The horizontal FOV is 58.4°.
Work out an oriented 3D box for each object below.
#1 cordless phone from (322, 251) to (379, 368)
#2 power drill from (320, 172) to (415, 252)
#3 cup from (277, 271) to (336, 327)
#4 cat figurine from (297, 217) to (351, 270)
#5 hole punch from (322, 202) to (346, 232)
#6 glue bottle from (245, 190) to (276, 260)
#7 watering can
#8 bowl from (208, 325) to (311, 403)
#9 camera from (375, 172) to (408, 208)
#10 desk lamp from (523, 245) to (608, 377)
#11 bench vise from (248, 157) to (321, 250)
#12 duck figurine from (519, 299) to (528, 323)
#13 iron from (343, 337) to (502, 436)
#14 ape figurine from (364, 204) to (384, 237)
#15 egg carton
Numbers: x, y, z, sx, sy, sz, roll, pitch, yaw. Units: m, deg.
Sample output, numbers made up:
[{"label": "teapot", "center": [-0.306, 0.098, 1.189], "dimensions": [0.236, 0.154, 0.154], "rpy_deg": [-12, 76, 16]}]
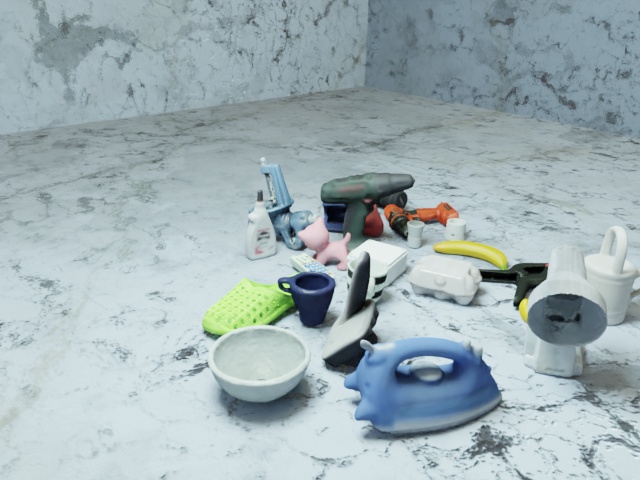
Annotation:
[{"label": "cordless phone", "center": [0.058, 0.122, 1.020], "dimensions": [0.094, 0.185, 0.147], "rpy_deg": [5, 24, 9]}, {"label": "power drill", "center": [0.115, -0.071, 1.426], "dimensions": [0.229, 0.208, 0.075], "rpy_deg": [4, 24, 8]}, {"label": "cup", "center": [-0.028, 0.120, 1.133], "dimensions": [0.117, 0.095, 0.092], "rpy_deg": [7, 25, 13]}, {"label": "cat figurine", "center": [0.013, 0.005, 1.363], "dimensions": [0.127, 0.118, 0.067], "rpy_deg": [3, 24, 4]}, {"label": "hole punch", "center": [0.059, -0.078, 1.582], "dimensions": [0.108, 0.091, 0.101], "rpy_deg": [5, 24, 8]}, {"label": "glue bottle", "center": [-0.144, -0.039, 1.386], "dimensions": [0.078, 0.173, 0.037], "rpy_deg": [-16, 29, -33]}, {"label": "watering can", "center": [0.574, 0.066, 1.158], "dimensions": [0.173, 0.194, 0.100], "rpy_deg": [-3, 25, -10]}, {"label": "bowl", "center": [-0.099, 0.215, 0.942], "dimensions": [0.167, 0.075, 0.167], "rpy_deg": [1, 24, 0]}, {"label": "camera", "center": [0.183, -0.139, 1.712], "dimensions": [0.143, 0.101, 0.136], "rpy_deg": [-19, 31, -37]}, {"label": "desk lamp", "center": [0.413, 0.128, 0.987], "dimensions": [0.117, 0.214, 0.203], "rpy_deg": [9, 25, 16]}, {"label": "bench vise", "center": [-0.089, -0.098, 1.463], "dimensions": [0.207, 0.220, 0.121], "rpy_deg": [6, 25, 11]}, {"label": "duck figurine", "center": [0.457, 0.127, 1.149], "dimensions": [0.104, 0.086, 0.078], "rpy_deg": [8, 25, 15]}, {"label": "iron", "center": [0.172, 0.206, 0.891], "dimensions": [0.258, 0.141, 0.118], "rpy_deg": [-4, 25, -10]}, {"label": "ape figurine", "center": [0.136, -0.059, 1.542], "dimensions": [0.078, 0.092, 0.075], "rpy_deg": [-21, 32, -40]}, {"label": "egg carton", "center": [0.273, 0.086, 1.253], "dimensions": [0.150, 0.069, 0.107], "rpy_deg": [12, 26, 23]}]
